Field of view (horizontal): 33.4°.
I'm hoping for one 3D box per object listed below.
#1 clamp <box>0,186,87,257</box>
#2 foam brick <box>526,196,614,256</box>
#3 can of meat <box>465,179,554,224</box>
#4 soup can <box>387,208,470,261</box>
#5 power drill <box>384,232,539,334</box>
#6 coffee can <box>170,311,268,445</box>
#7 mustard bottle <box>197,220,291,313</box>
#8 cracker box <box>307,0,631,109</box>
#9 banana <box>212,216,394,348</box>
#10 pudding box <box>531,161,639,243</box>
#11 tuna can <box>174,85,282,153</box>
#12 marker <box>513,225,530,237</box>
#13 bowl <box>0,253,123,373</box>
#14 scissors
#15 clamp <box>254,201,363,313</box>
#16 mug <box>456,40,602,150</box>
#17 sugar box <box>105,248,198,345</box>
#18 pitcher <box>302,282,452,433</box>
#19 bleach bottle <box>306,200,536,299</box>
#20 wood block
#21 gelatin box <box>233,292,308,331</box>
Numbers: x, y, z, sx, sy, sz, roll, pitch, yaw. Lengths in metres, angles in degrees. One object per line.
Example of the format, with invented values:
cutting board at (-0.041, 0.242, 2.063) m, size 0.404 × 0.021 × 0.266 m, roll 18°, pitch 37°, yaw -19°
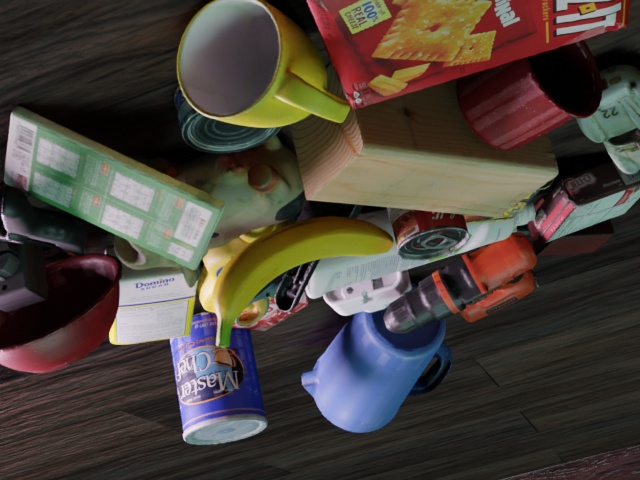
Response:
clamp at (-0.258, -0.017, 0.906) m, size 0.165 × 0.036 × 0.209 m, roll 5°, pitch 171°, yaw 31°
foam brick at (0.280, -0.017, 1.198) m, size 0.078 × 0.053 × 0.051 m, roll -4°, pitch 155°, yaw -19°
can of meat at (0.164, -0.056, 1.049) m, size 0.102 × 0.057 × 0.084 m, roll -4°, pitch 158°, yaw -16°
soup can at (0.094, -0.040, 0.990) m, size 0.068 × 0.102 × 0.068 m, roll -10°, pitch 157°, yaw -5°
power drill at (0.174, 0.058, 1.241) m, size 0.184 × 0.057 × 0.187 m, roll -29°, pitch 168°, yaw 14°
coffee can at (-0.127, 0.169, 1.312) m, size 0.102 × 0.140 × 0.103 m, roll -10°, pitch 157°, yaw -5°
mustard bottle at (-0.073, 0.012, 1.085) m, size 0.096 × 0.058 × 0.192 m, roll -13°, pitch 157°, yaw -16°
cracker box at (0.100, -0.178, 0.720) m, size 0.214 × 0.072 × 0.164 m, roll -16°, pitch 157°, yaw 7°
banana at (-0.022, 0.018, 0.943) m, size 0.197 × 0.069 × 0.037 m, roll -29°, pitch -152°, yaw -23°
pudding box at (0.290, -0.046, 1.129) m, size 0.113 × 0.039 × 0.090 m, roll -17°, pitch 160°, yaw -19°
tuna can at (-0.072, -0.104, 0.852) m, size 0.086 × 0.034 × 0.086 m, roll -10°, pitch 157°, yaw -5°
marker at (0.192, -0.011, 1.211) m, size 0.121 × 0.020 × 0.020 m, roll -3°, pitch 155°, yaw -21°
bowl at (-0.254, 0.079, 1.025) m, size 0.162 × 0.162 × 0.055 m, roll -17°, pitch 115°, yaw 11°
scissors at (-0.052, 0.036, 1.052) m, size 0.096 × 0.016 × 0.202 m, roll -31°, pitch 163°, yaw -18°
clamp at (-0.007, 0.001, 1.018) m, size 0.171 × 0.039 × 0.120 m, roll -47°, pitch 165°, yaw -3°
mug at (0.155, -0.130, 0.851) m, size 0.117 × 0.093 × 0.082 m, roll 37°, pitch 141°, yaw -20°
sugar box at (-0.183, 0.059, 1.155) m, size 0.093 × 0.048 × 0.176 m, roll -6°, pitch 152°, yaw -14°
pitcher at (0.088, 0.151, 1.399) m, size 0.149 × 0.145 × 0.243 m, roll -39°, pitch 167°, yaw -29°
bleach bottle at (0.103, -0.004, 1.133) m, size 0.250 × 0.068 × 0.102 m, roll -13°, pitch 163°, yaw -7°
wood block at (0.089, -0.084, 0.905) m, size 0.205 × 0.091 × 0.090 m, roll 4°, pitch 152°, yaw -33°
gelatin box at (-0.070, 0.079, 1.275) m, size 0.073 × 0.030 × 0.089 m, roll 11°, pitch 148°, yaw -42°
